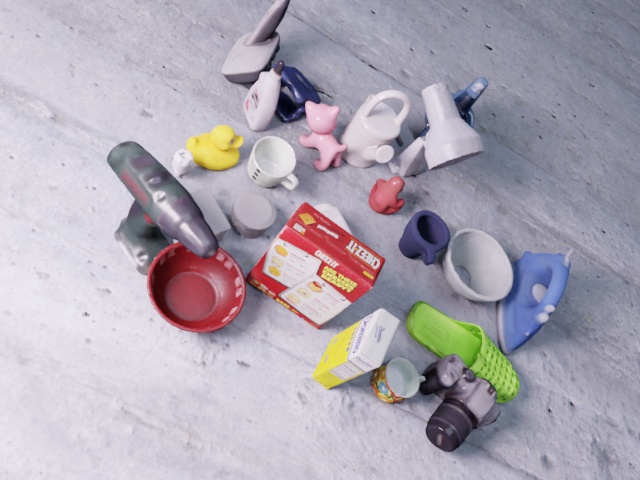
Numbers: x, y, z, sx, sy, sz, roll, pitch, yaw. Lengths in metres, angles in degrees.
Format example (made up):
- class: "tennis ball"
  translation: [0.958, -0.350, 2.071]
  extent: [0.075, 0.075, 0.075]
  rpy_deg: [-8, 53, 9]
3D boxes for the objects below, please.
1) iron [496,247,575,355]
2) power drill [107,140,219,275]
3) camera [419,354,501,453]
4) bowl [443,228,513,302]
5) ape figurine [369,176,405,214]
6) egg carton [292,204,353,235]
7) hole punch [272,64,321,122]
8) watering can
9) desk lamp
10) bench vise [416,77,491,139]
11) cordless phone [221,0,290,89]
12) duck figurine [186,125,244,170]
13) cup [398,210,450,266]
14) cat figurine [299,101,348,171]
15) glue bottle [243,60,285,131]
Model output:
- class: "iron"
  translation: [0.466, 0.123, 1.213]
  extent: [0.119, 0.141, 0.259]
  rpy_deg: [36, 53, -5]
- class: "power drill"
  translation: [-0.251, -0.031, 0.887]
  extent: [0.076, 0.208, 0.229]
  rpy_deg: [-33, 82, -36]
- class: "camera"
  translation: [0.243, 0.298, 1.029]
  extent: [0.143, 0.100, 0.137]
  rpy_deg: [49, 53, 4]
- class: "bowl"
  translation: [0.320, 0.064, 1.212]
  extent: [0.168, 0.074, 0.167]
  rpy_deg: [12, 59, -21]
- class: "ape figurine"
  translation: [0.147, -0.100, 1.202]
  extent: [0.076, 0.092, 0.078]
  rpy_deg: [-22, 75, -34]
- class: "egg carton"
  translation: [0.010, 0.004, 1.089]
  extent: [0.107, 0.069, 0.150]
  rpy_deg: [-20, 74, -34]
- class: "hole punch"
  translation: [-0.055, -0.324, 1.221]
  extent: [0.101, 0.091, 0.108]
  rpy_deg: [-31, 81, -36]
- class: "watering can"
  translation: [0.122, -0.237, 1.200]
  extent: [0.101, 0.193, 0.173]
  rpy_deg: [-13, 70, -32]
- class: "desk lamp"
  translation: [0.233, -0.222, 1.237]
  extent: [0.118, 0.213, 0.203]
  rpy_deg: [-16, 72, -33]
- class: "bench vise"
  translation: [0.319, -0.323, 1.332]
  extent: [0.122, 0.219, 0.207]
  rpy_deg: [27, 55, -11]
- class: "cordless phone"
  translation: [-0.124, -0.412, 1.175]
  extent: [0.094, 0.184, 0.147]
  rpy_deg: [24, 55, -14]
- class: "duck figurine"
  translation: [-0.193, -0.183, 1.076]
  extent: [0.105, 0.086, 0.077]
  rpy_deg: [4, 62, -25]
- class: "cup"
  translation: [0.205, 0.010, 1.169]
  extent: [0.092, 0.094, 0.118]
  rpy_deg: [13, 59, -20]
- class: "cat figurine"
  translation: [0.012, -0.225, 1.185]
  extent: [0.067, 0.117, 0.128]
  rpy_deg: [-26, 78, -35]
- class: "glue bottle"
  translation: [-0.104, -0.293, 1.128]
  extent: [0.037, 0.173, 0.078]
  rpy_deg: [-11, 69, -31]
